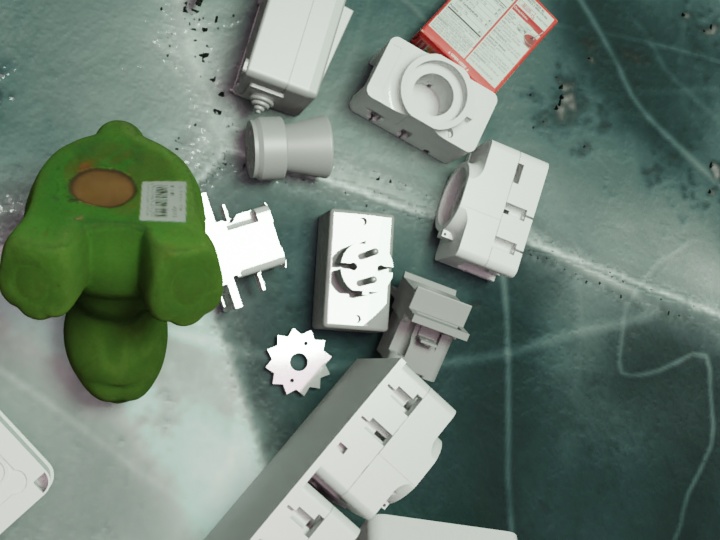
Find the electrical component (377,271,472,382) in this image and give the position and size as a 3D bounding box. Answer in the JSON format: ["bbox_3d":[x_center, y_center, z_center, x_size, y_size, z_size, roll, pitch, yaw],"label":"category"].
[{"bbox_3d":[0.043,0.041,0.757,0.042,0.081,0.063,20,99,-13],"label":"electrical component"}]

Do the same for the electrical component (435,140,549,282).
[{"bbox_3d":[0.092,-0.044,0.790,0.056,0.050,0.089,21,80,-13],"label":"electrical component"}]

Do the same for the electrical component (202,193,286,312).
[{"bbox_3d":[-0.088,-0.015,0.742,0.064,0.042,0.081,-18,91,-20],"label":"electrical component"}]

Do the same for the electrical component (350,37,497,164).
[{"bbox_3d":[0.047,-0.123,0.781,0.089,0.056,0.050,28,78,-12],"label":"electrical component"}]

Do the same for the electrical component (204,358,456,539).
[{"bbox_3d":[-0.025,0.148,0.711,0.060,0.105,0.186,43,76,-8],"label":"electrical component"}]

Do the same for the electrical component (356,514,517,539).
[{"bbox_3d":[0.048,0.214,0.732,0.113,0.078,0.057,11,49,-15],"label":"electrical component"}]

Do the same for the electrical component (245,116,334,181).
[{"bbox_3d":[-0.050,-0.086,0.756,0.055,0.045,0.045,-3,86,-16],"label":"electrical component"}]

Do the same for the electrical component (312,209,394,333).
[{"bbox_3d":[0.000,0.000,0.747,0.047,0.076,0.083,5,84,-15],"label":"electrical component"}]

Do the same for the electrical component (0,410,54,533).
[{"bbox_3d":[-0.256,0.117,0.674,0.078,0.057,0.113,-43,97,-15],"label":"electrical component"}]

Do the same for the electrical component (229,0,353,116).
[{"bbox_3d":[-0.049,-0.151,0.753,0.061,0.062,0.096,18,81,-14],"label":"electrical component"}]
